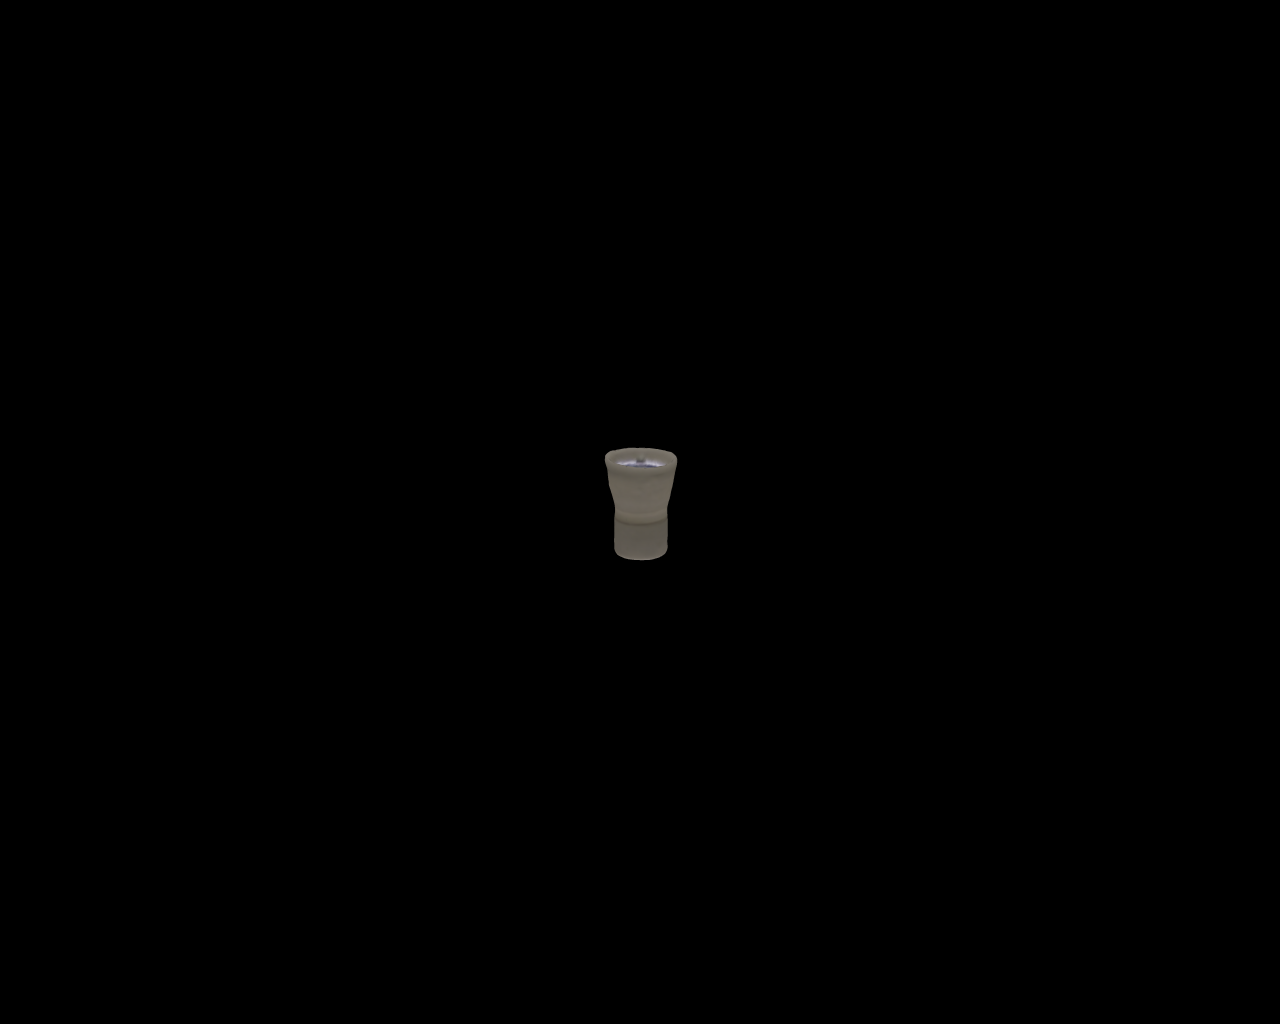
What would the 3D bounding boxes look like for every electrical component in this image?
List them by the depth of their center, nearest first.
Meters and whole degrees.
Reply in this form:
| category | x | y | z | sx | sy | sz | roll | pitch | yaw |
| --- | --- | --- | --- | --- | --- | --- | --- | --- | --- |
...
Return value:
| category | x | y | z | sx | sy | sz | roll | pitch | yaw |
| --- | --- | --- | --- | --- | --- | --- | --- | --- | --- |
| electrical component | 0.001 | -0.003 | 0.650 | 0.044 | 0.065 | 0.044 | 0 | 18 | 0 |
